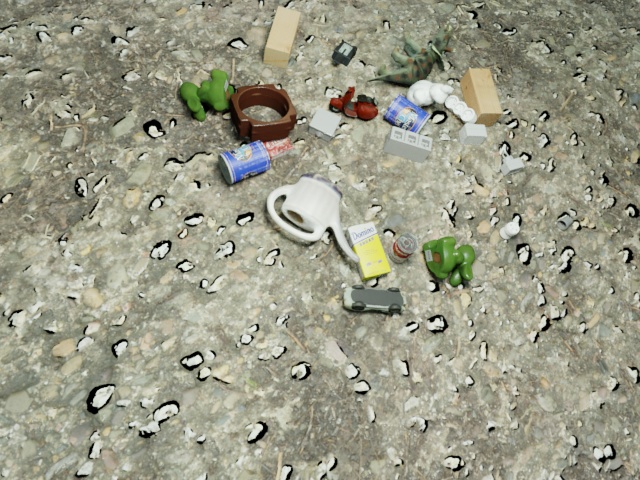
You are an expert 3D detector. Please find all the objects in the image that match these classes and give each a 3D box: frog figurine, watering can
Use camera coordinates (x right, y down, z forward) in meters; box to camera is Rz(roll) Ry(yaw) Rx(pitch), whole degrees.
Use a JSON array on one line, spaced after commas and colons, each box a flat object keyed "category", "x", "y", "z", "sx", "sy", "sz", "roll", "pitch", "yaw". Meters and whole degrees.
[{"category": "frog figurine", "x": 0.397, "y": -0.539, "z": 1.883, "sx": 0.138, "sy": 0.158, "sz": 0.123, "roll": -20, "pitch": 87, "yaw": -25}, {"category": "watering can", "x": 0.005, "y": -0.082, "z": 1.634, "sx": 0.348, "sy": 0.102, "sz": 0.228, "roll": 28, "pitch": 64, "yaw": 1}]
